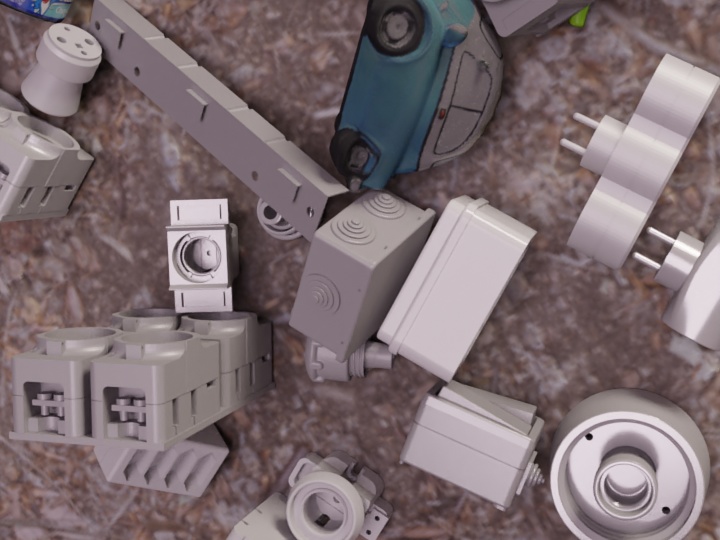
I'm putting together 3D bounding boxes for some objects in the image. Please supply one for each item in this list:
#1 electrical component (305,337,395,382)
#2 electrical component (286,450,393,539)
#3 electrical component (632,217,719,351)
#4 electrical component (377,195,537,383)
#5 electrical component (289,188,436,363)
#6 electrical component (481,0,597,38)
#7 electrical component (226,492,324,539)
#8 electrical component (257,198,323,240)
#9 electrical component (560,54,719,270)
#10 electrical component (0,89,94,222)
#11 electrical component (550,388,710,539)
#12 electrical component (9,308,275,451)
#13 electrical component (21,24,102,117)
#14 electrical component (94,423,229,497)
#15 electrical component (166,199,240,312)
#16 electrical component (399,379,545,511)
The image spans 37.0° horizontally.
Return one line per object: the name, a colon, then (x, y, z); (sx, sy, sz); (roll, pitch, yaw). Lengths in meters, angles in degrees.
electrical component: (-0.006, 0.059, 0.771); (0.062, 0.048, 0.048); (6, 97, 9)
electrical component: (-0.020, 0.169, 0.779); (0.078, 0.057, 0.058); (32, 103, 11)
electrical component: (0.218, 0.000, 0.699); (0.079, 0.044, 0.077); (29, 103, 11)
electrical component: (0.066, 0.010, 0.727); (0.057, 0.078, 0.113); (30, 103, 8)
electrical component: (0.000, 0.000, 0.727); (0.048, 0.100, 0.099); (30, 129, 16)
electrical component: (0.100, -0.253, 0.674); (0.105, 0.060, 0.186); (-29, 83, 41)
electrical component: (-0.070, 0.209, 0.781); (0.050, 0.089, 0.055); (35, 104, 10)
electrical component: (-0.053, -0.042, 0.764); (0.043, 0.062, 0.043); (2, 96, 16)
electrical component: (0.168, -0.077, 0.701); (0.074, 0.052, 0.138); (28, 103, 12)
electrical component: (-0.289, -0.105, 0.812); (0.150, 0.089, 0.061); (34, 104, 10)
electrical component: (0.178, 0.138, 0.716); (0.108, 0.060, 0.108); (2, 96, 16)
electrical component: (-0.141, 0.067, 0.736); (0.105, 0.186, 0.060); (1, 96, 16)
electrical component: (-0.223, -0.149, 0.804); (0.045, 0.045, 0.055); (42, 123, 8)
electrical component: (-0.155, 0.124, 0.810); (0.047, 0.083, 0.075); (-57, 41, 14)
electrical component: (-0.112, -0.011, 0.783); (0.042, 0.064, 0.081); (-1, 95, 5)
electrical component: (0.086, 0.117, 0.740); (0.096, 0.062, 0.061); (23, 101, 13)
